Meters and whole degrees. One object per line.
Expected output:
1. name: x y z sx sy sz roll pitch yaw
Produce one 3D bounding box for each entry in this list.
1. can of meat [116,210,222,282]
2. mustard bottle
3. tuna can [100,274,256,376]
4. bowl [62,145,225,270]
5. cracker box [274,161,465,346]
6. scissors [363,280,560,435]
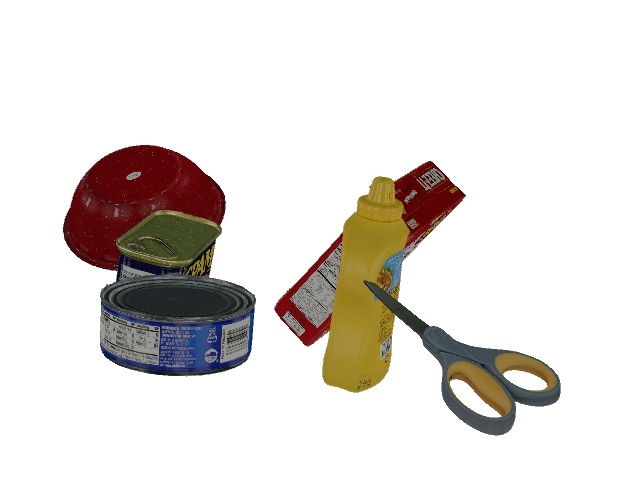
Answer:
1. can of meat: -0.117 0.034 0.797 0.057 0.084 0.102 15 20 8
2. mustard bottle: 0.045 0.035 0.973 0.058 0.192 0.096 15 21 20
3. tuna can: -0.080 0.046 0.594 0.086 0.034 0.086 4 13 -1
4. bowl: -0.175 -0.044 1.033 0.162 0.055 0.162 -4 42 4
5. cracker box: 0.057 0.013 1.277 0.214 0.072 0.164 -49 -8 33
6. scissors: 0.109 0.078 0.815 0.096 0.016 0.202 -6 31 -15
